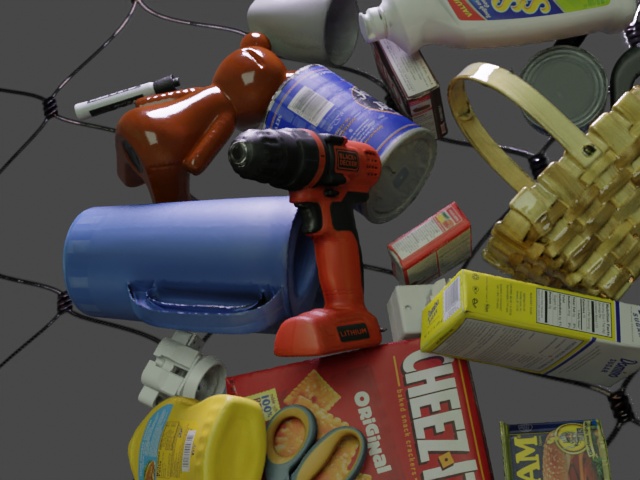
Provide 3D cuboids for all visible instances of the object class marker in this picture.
[{"bbox_3d":[-0.213,-0.158,1.184,0.121,0.020,0.020,-16,61,7],"label":"marker"}]

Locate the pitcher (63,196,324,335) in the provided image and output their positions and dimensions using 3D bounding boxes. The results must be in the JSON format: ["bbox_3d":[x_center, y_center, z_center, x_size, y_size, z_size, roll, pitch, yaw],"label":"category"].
[{"bbox_3d":[-0.117,0.027,0.997,0.243,0.149,0.145,0,74,19],"label":"pitcher"}]

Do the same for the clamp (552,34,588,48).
[{"bbox_3d":[0.319,-0.263,1.082,0.165,0.036,0.210,2,68,15],"label":"clamp"}]

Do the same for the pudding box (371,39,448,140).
[{"bbox_3d":[0.086,-0.162,1.063,0.039,0.090,0.113,-26,60,0],"label":"pudding box"}]

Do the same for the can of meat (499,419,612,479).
[{"bbox_3d":[0.193,0.198,0.871,0.084,0.057,0.102,-5,63,9],"label":"can of meat"}]

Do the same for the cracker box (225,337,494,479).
[{"bbox_3d":[0.034,0.181,0.914,0.214,0.072,0.164,-13,62,8],"label":"cracker box"}]

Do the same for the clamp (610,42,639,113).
[{"bbox_3d":[0.341,-0.167,1.011,0.120,0.039,0.171,27,94,16],"label":"clamp"}]

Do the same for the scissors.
[{"bbox_3d":[-0.050,0.214,0.867,0.201,0.016,0.096,-41,61,-8],"label":"scissors"}]

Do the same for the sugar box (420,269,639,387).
[{"bbox_3d":[0.181,0.074,0.876,0.176,0.093,0.048,10,63,-13],"label":"sugar box"}]

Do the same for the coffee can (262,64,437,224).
[{"bbox_3d":[0.028,-0.094,1.038,0.140,0.102,0.102,36,77,27],"label":"coffee can"}]

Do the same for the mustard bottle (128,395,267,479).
[{"bbox_3d":[-0.117,0.183,0.916,0.192,0.058,0.096,-13,65,56],"label":"mustard bottle"}]

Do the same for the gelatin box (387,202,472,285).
[{"bbox_3d":[0.101,0.009,0.972,0.073,0.089,0.030,-33,69,-4],"label":"gelatin box"}]

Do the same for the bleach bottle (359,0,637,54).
[{"bbox_3d":[0.163,-0.221,1.011,0.250,0.068,0.102,-14,84,-6],"label":"bleach bottle"}]

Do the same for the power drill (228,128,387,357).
[{"bbox_3d":[-0.006,0.001,0.887,0.057,0.184,0.187,-4,87,37],"label":"power drill"}]

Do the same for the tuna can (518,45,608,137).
[{"bbox_3d":[0.234,-0.142,1.031,0.086,0.033,0.086,-2,82,15],"label":"tuna can"}]
